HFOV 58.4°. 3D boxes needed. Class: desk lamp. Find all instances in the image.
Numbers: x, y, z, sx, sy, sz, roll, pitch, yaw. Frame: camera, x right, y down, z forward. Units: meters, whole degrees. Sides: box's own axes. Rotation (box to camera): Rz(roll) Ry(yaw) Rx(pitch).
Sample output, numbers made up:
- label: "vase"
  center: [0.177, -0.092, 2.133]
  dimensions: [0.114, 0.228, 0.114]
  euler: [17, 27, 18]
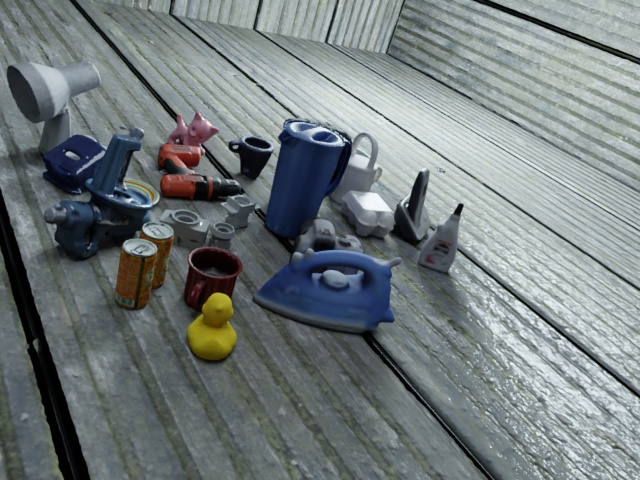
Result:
- label: "desk lamp"
  center: [-0.563, -0.284, 1.246]
  dimensions: [0.117, 0.213, 0.204]
  euler: [33, 31, 26]

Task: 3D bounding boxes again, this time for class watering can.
- label: "watering can"
  center: [0.095, -0.187, 1.490]
  dimensions: [0.100, 0.194, 0.173]
  euler: [32, 31, 24]

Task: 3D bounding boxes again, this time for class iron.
- label: "iron"
  center: [0.019, 0.073, 1.034]
  dimensions: [0.259, 0.141, 0.118]
  euler: [10, 29, -16]

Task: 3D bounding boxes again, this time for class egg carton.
- label: "egg carton"
  center: [0.118, -0.067, 1.422]
  dimensions: [0.107, 0.069, 0.150]
  euler: [3, 31, -27]

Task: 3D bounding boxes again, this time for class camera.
- label: "camera"
  center: [0.011, 0.004, 1.196]
  dimensions: [0.143, 0.101, 0.136]
  euler: [11, 29, -14]

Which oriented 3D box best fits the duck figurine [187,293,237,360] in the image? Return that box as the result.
- label: "duck figurine"
  center: [-0.162, 0.126, 0.888]
  dimensions: [0.078, 0.086, 0.104]
  euler: [11, 29, -14]

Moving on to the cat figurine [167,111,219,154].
- label: "cat figurine"
  center: [-0.329, -0.285, 1.492]
  dimensions: [0.127, 0.118, 0.067]
  euler: [30, 30, 21]

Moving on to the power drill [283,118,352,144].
- label: "power drill"
  center: [-0.022, -0.207, 1.439]
  dimensions: [0.230, 0.208, 0.075]
  euler: [-13, 41, -44]

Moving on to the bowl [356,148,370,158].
- label: "bowl"
  center: [0.067, -0.218, 1.658]
  dimensions: [0.167, 0.075, 0.167]
  euler: [14, 28, -8]

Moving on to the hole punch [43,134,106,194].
- label: "hole punch"
  center: [-0.506, -0.160, 1.188]
  dimensions: [0.108, 0.091, 0.101]
  euler: [28, 29, 18]

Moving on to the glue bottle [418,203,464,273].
- label: "glue bottle"
  center: [0.289, -0.010, 1.311]
  dimensions: [0.078, 0.173, 0.037]
  euler: [17, 28, -2]

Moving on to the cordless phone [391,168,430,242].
- label: "cordless phone"
  center: [0.251, -0.100, 1.438]
  dimensions: [0.094, 0.185, 0.148]
  euler: [24, 28, 12]

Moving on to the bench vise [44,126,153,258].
- label: "bench vise"
  center: [-0.366, -0.083, 0.996]
  dimensions: [0.121, 0.220, 0.207]
  euler: [21, 28, 5]

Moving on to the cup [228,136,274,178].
- label: "cup"
  center: [-0.184, -0.209, 1.468]
  dimensions: [0.118, 0.095, 0.091]
  euler: [3, 32, -27]
